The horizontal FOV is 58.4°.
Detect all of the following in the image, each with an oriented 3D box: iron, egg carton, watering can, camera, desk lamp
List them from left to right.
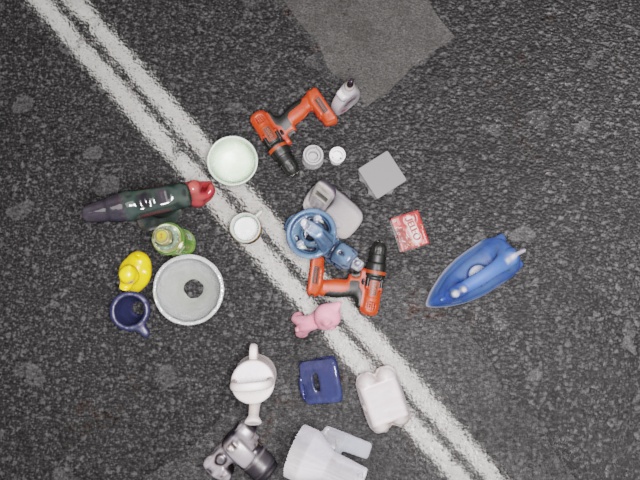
[{"bbox_3d":[-0.178,0.514,1.333,0.137,0.100,0.143,44,85,1],"label":"camera"},{"bbox_3d":[-0.149,0.329,1.301,0.101,0.194,0.173,-23,87,-4],"label":"watering can"},{"bbox_3d":[0.023,0.492,1.289,0.203,0.213,0.118,20,85,-1],"label":"desk lamp"},{"bbox_3d":[0.150,0.383,1.376,0.107,0.069,0.150,-20,87,-4],"label":"egg carton"},{"bbox_3d":[0.374,0.090,1.372,0.258,0.141,0.118,-34,88,-5],"label":"iron"}]

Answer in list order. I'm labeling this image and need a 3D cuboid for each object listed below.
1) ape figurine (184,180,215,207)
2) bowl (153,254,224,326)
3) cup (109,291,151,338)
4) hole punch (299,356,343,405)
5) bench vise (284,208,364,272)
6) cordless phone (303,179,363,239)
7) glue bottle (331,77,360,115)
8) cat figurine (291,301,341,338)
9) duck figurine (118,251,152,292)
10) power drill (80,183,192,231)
[{"bbox_3d":[-0.297,-0.120,1.376,0.078,0.092,0.076,25,85,-1],"label":"ape figurine"},{"bbox_3d":[-0.308,0.119,1.368,0.167,0.074,0.167,0,86,-3],"label":"bowl"},{"bbox_3d":[-0.428,0.176,1.347,0.092,0.095,0.118,-35,88,-5],"label":"cup"},{"bbox_3d":[0.000,0.337,1.360,0.101,0.091,0.109,-10,86,-3],"label":"hole punch"},{"bbox_3d":[0.016,-0.007,1.321,0.207,0.219,0.121,16,85,-1],"label":"bench vise"},{"bbox_3d":[0.035,-0.078,1.344,0.147,0.185,0.094,35,85,0],"label":"cordless phone"},{"bbox_3d":[0.065,-0.352,1.371,0.078,0.173,0.037,-41,88,-5],"label":"glue bottle"},{"bbox_3d":[-0.004,0.190,1.357,0.128,0.117,0.067,-21,87,-4],"label":"cat figurine"},{"bbox_3d":[-0.446,0.076,1.358,0.077,0.086,0.105,18,85,-1],"label":"duck figurine"},{"bbox_3d":[-0.401,-0.071,1.309,0.229,0.208,0.076,-15,87,-4],"label":"power drill"}]
